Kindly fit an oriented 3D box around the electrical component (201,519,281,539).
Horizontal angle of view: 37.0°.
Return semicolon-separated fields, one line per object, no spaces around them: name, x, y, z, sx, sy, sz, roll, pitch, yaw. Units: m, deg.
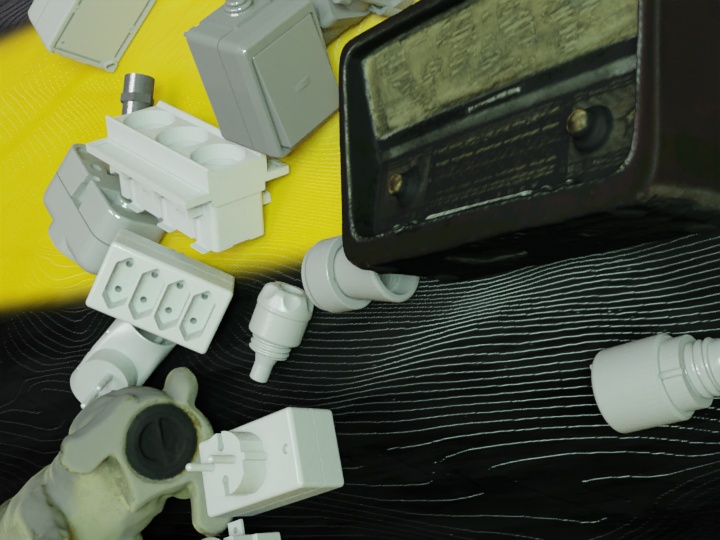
electrical component;-0.077;0.184;0.645;0.048;0.055;0.066;-27;65;36

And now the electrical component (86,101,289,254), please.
electrical component;-0.115;-0.062;0.715;0.121;0.079;0.063;29;131;41

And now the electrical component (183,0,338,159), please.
electrical component;-0.056;-0.124;0.646;0.061;0.096;0.062;24;56;36

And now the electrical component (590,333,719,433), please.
electrical component;0.142;0.048;0.484;0.078;0.040;0.040;-21;68;37

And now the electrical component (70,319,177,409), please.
electrical component;-0.169;0.068;0.739;0.043;0.079;0.077;40;116;-6

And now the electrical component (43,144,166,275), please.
electrical component;-0.189;-0.040;0.789;0.059;0.054;0.095;-54;52;21

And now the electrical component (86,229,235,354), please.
electrical component;-0.130;0.008;0.720;0.047;0.083;0.075;-63;11;13

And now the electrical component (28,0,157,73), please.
electrical component;-0.203;-0.213;0.828;0.096;0.062;0.061;-51;53;22

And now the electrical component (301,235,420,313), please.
electrical component;0.000;0.000;0.617;0.055;0.045;0.045;-12;74;41

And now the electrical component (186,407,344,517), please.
electrical component;-0.067;0.114;0.635;0.083;0.076;0.047;-26;66;36

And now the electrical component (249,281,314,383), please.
electrical component;-0.053;0.040;0.664;0.035;0.035;0.061;30;104;41
